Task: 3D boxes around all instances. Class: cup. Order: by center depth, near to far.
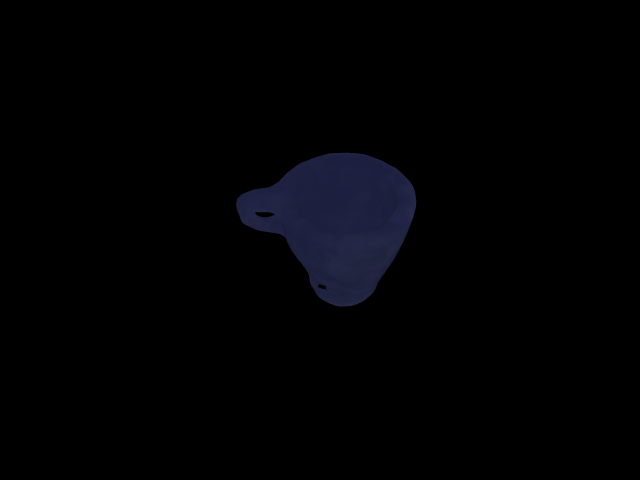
[{"bbox_3d":[0.004,0.001,0.400,0.117,0.095,0.091,0,46,0],"label":"cup"}]
